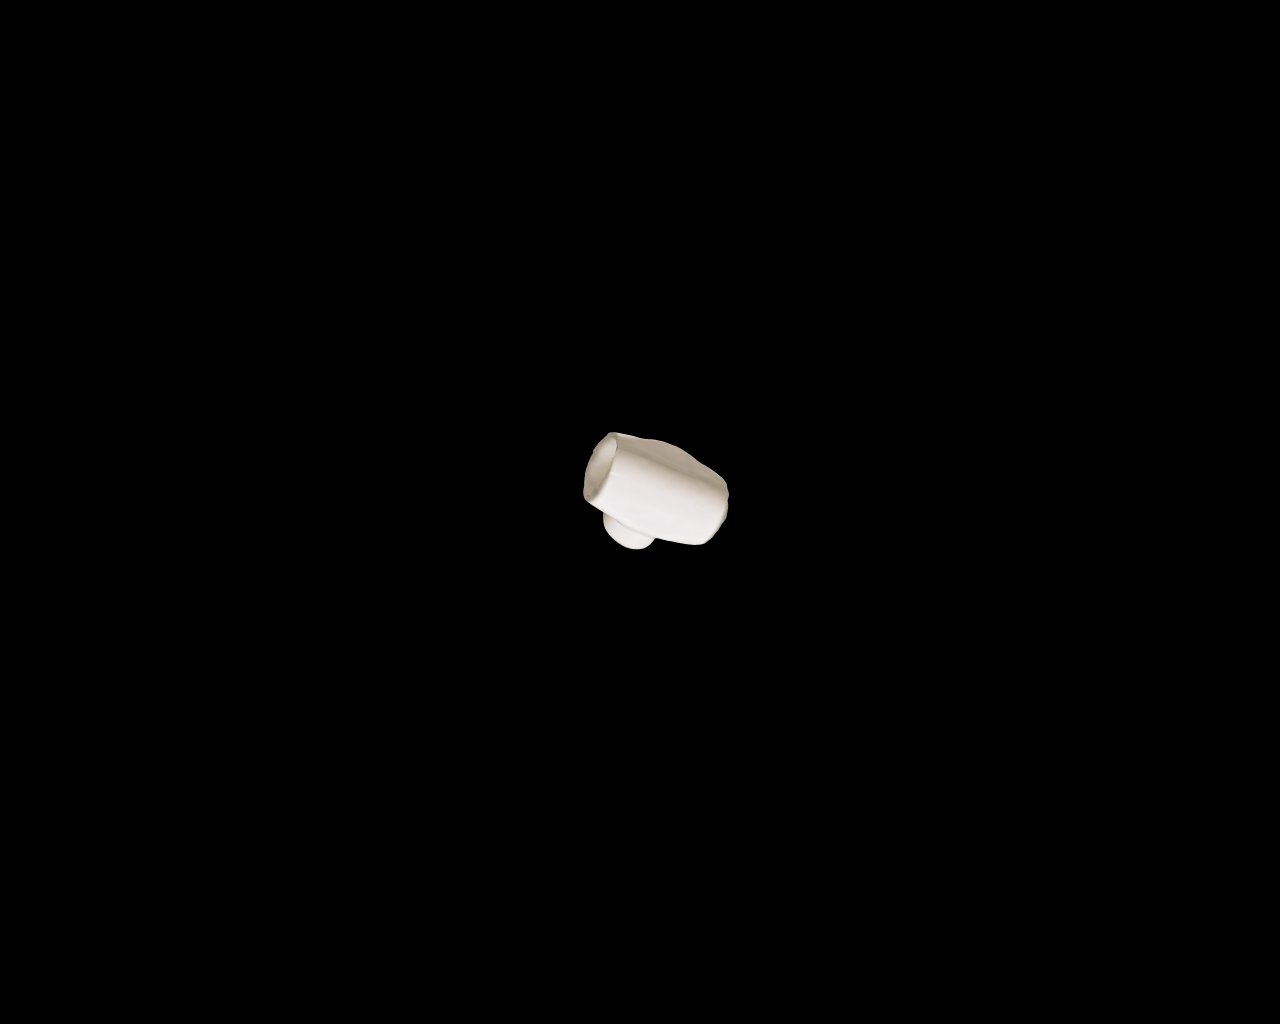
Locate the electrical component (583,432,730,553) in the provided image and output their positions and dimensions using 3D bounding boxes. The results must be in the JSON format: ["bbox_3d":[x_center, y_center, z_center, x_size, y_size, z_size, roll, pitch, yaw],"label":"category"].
[{"bbox_3d":[0.001,-0.003,0.650,0.077,0.044,0.079,22,-48,-21],"label":"electrical component"}]
